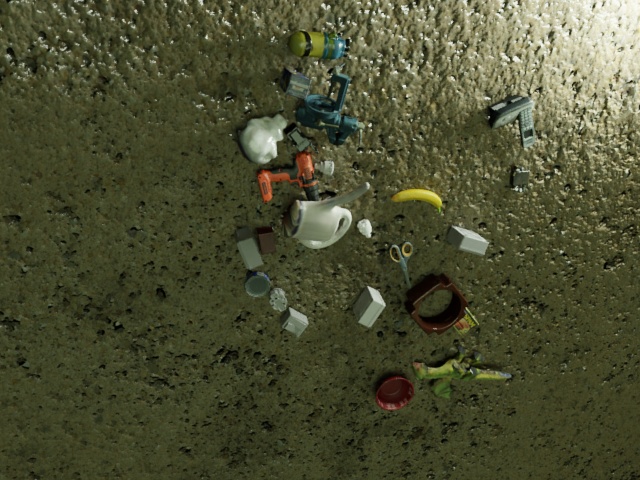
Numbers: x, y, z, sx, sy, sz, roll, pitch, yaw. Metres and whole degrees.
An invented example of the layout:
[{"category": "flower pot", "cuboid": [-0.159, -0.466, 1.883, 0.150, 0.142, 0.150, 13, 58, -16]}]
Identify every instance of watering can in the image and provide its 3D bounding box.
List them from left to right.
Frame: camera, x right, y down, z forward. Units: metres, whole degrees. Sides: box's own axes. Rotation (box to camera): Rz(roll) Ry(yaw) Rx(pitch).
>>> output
[{"category": "watering can", "cuboid": [0.005, -0.084, 1.662, 0.224, 0.106, 0.340, 8, 139, -22]}]

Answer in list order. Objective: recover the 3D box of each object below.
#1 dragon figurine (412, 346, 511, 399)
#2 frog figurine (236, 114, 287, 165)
[{"category": "dragon figurine", "cuboid": [0.562, 0.567, 2.110, 0.408, 0.125, 0.238, 25, 123, -18]}, {"category": "frog figurine", "cuboid": [-0.168, -0.311, 1.573, 0.158, 0.124, 0.137, -25, 97, 13]}]
